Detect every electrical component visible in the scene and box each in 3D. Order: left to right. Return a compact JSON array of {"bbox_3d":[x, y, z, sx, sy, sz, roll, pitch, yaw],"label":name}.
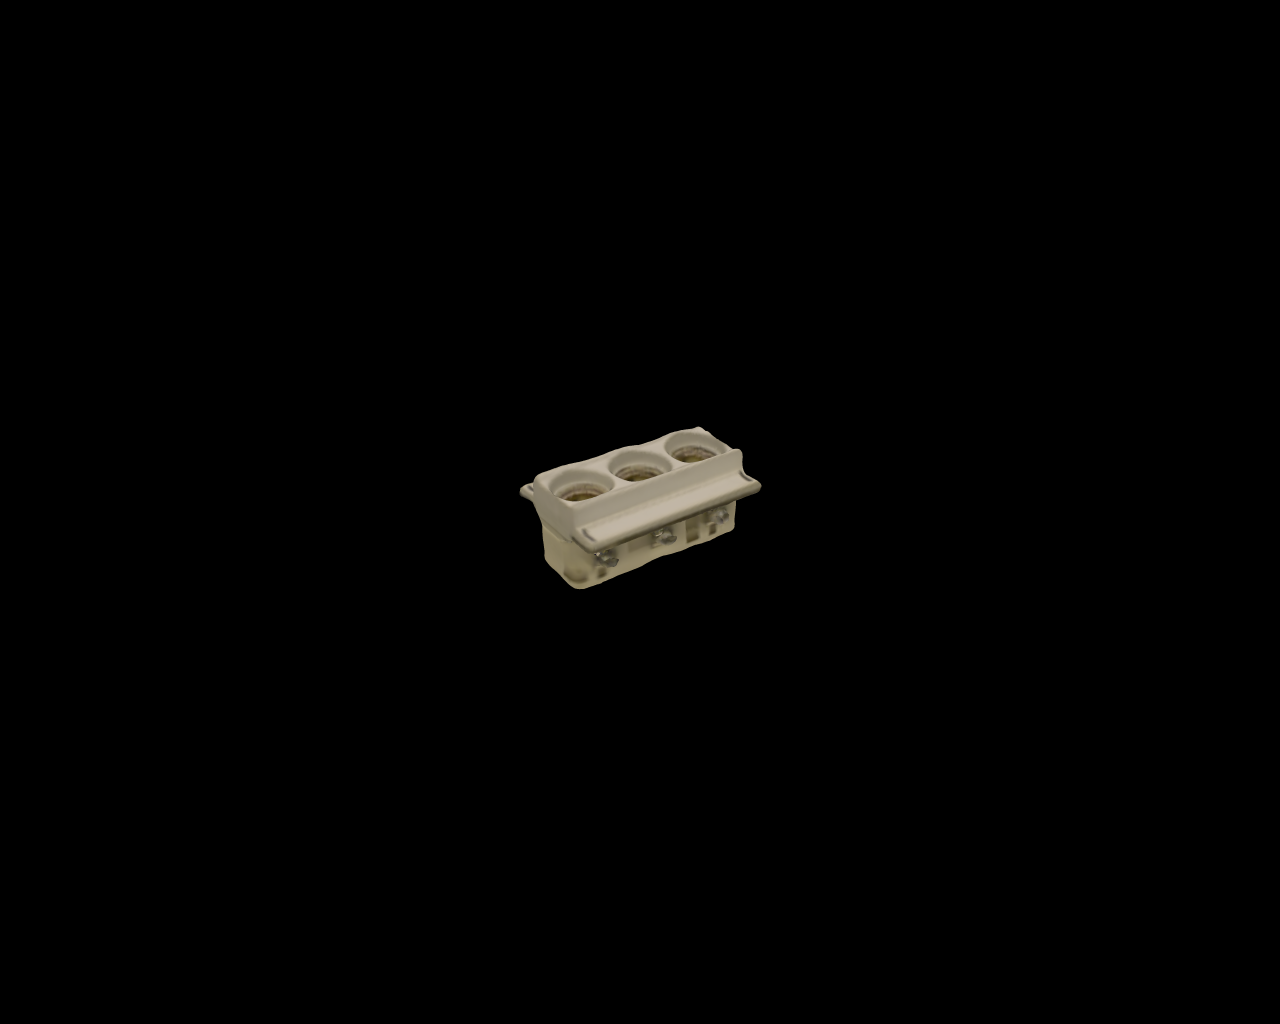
[{"bbox_3d":[0.001,-0.003,0.650,0.121,0.063,0.079,-20,36,-29],"label":"electrical component"}]
